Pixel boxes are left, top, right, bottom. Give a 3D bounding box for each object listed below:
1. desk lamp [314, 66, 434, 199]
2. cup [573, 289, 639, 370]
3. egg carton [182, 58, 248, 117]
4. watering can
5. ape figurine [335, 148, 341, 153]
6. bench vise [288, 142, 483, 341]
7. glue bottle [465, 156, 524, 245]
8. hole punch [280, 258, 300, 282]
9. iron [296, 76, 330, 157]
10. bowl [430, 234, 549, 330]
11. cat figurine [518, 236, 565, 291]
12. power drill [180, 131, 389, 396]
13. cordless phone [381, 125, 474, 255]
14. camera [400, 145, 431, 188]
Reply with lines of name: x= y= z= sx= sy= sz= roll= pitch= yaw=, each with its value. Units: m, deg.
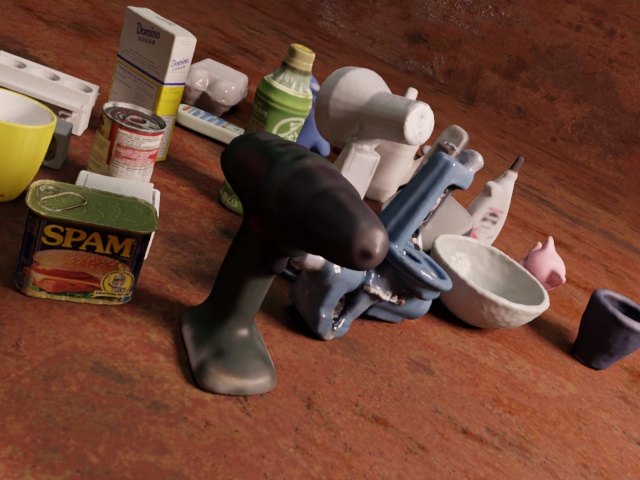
desk lamp: x=0.066 y=-0.124 z=0.827 sx=0.118 sy=0.213 sz=0.202 roll=3 pitch=33 yaw=-39
cup: x=0.400 y=0.128 z=0.789 sx=0.118 sy=0.095 sz=0.091 roll=1 pitch=34 yaw=-42
egg carton: x=-0.195 y=-0.284 z=1.067 sx=0.107 sy=0.069 sz=0.150 roll=24 pitch=25 yaw=-4
watering can: x=0.129 y=-0.169 z=0.994 sx=0.173 sy=0.194 sz=0.100 roll=17 pitch=26 yaw=-17
ape figurine: x=0.076 y=-0.206 z=1.138 sx=0.076 sy=0.092 sz=0.078 roll=31 pitch=26 yaw=12
bench vise: x=0.078 y=0.005 z=0.583 sx=0.121 sy=0.219 sz=0.208 roll=38 pitch=28 yaw=25
glue bottle: x=0.298 y=-0.067 z=0.979 sx=0.078 sy=0.173 sz=0.037 roll=10 pitch=29 yaw=-29
hole punch: x=0.006 y=0.002 z=0.672 sx=0.108 sy=0.091 sz=0.101 roll=28 pitch=25 yaw=6
iron: x=-0.052 y=-0.255 z=1.057 sx=0.119 sy=0.141 sz=0.257 roll=10 pitch=29 yaw=-29
bowl: x=0.209 y=0.066 z=0.756 sx=0.167 sy=0.074 sz=0.167 roll=21 pitch=25 yaw=-10
cat figurine: x=0.318 y=0.045 z=0.847 sx=0.067 sy=0.117 sz=0.128 roll=27 pitch=25 yaw=4
power drill: x=-0.041 y=0.019 z=0.459 sx=0.076 sy=0.208 sz=0.229 roll=9 pitch=30 yaw=-31
cordless phone: x=0.185 y=-0.073 z=0.872 sx=0.094 sy=0.185 sz=0.147 roll=6 pitch=31 yaw=-35
camera: x=0.191 y=-0.140 z=1.106 sx=0.136 sy=0.101 sz=0.143 roll=30 pitch=25 yaw=9
